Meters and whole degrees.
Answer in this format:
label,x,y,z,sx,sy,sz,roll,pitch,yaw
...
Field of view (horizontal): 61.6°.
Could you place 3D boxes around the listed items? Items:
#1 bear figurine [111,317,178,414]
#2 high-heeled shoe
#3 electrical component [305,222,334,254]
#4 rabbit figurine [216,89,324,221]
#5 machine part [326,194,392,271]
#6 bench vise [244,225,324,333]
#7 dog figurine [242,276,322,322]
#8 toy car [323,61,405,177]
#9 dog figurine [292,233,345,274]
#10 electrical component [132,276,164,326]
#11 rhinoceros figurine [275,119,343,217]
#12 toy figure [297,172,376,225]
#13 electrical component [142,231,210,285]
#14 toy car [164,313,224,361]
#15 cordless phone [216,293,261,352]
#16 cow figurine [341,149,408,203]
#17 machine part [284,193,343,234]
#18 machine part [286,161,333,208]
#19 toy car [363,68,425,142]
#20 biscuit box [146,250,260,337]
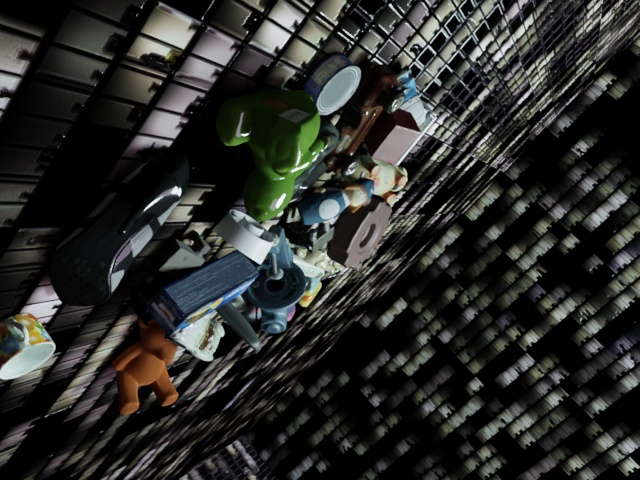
label,x,y,z,sx,sy,sz,roll,pitch,yaw
bear figurine,-0.301,0.217,0.996,0.120,0.132,0.196,3,141,-45
high-heeled shoe,-0.252,-0.013,0.676,0.249,0.086,0.145,-33,-155,38
electrical component,-0.002,-0.003,1.036,0.063,0.021,0.094,-39,158,-23
rabbit figurine,-0.067,-0.113,0.727,0.159,0.121,0.170,-57,166,-52
machine part,0.087,-0.018,1.143,0.179,0.056,0.179,-44,152,-30
bench vise,-0.080,0.050,1.041,0.240,0.129,0.224,89,15,-51
dog figurine,-0.102,0.118,1.257,0.191,0.108,0.219,-43,162,4
toy car,0.056,-0.189,0.863,0.053,0.089,0.202,-23,157,-49
dog figurine,0.033,-0.034,1.234,0.190,0.121,0.172,-62,163,14
electrical component,-0.255,0.087,0.909,0.119,0.048,0.074,-34,162,-31
rhinoceros figurine,-0.048,-0.116,0.852,0.190,0.073,0.112,-48,172,14
toy figure,0.035,-0.072,0.979,0.154,0.058,0.064,-21,146,-9
electrical component,-0.224,0.031,0.851,0.102,0.045,0.078,-47,143,11
toy car,-0.217,0.164,0.950,0.201,0.056,0.073,83,27,-67
cordless phone,-0.163,0.140,1.013,0.089,0.184,0.146,-38,163,-14
cow figurine,0.114,-0.139,1.110,0.195,0.127,0.085,5,125,-49
machine part,0.003,-0.060,1.090,0.079,0.079,0.243,-51,163,28
machine part,-0.030,-0.099,0.955,0.139,0.039,0.084,-43,-176,-13
toy car,0.139,-0.220,0.958,0.109,0.103,0.161,-37,165,-22
biscuit box,-0.182,0.080,0.872,0.059,0.063,0.202,-46,172,31
